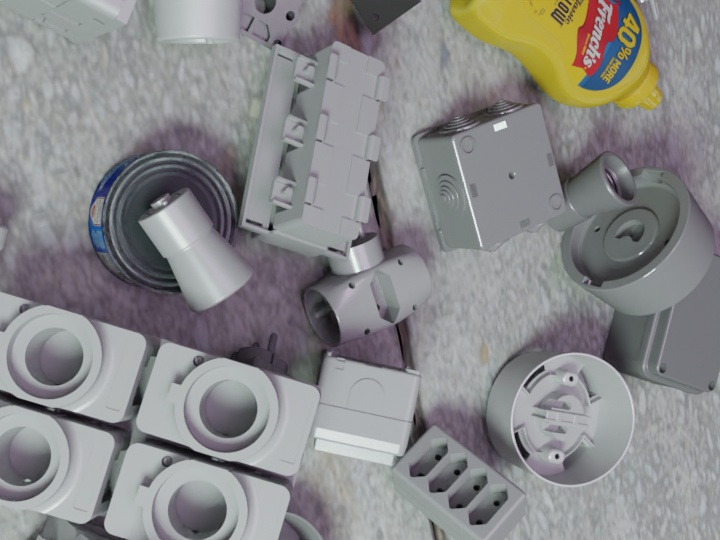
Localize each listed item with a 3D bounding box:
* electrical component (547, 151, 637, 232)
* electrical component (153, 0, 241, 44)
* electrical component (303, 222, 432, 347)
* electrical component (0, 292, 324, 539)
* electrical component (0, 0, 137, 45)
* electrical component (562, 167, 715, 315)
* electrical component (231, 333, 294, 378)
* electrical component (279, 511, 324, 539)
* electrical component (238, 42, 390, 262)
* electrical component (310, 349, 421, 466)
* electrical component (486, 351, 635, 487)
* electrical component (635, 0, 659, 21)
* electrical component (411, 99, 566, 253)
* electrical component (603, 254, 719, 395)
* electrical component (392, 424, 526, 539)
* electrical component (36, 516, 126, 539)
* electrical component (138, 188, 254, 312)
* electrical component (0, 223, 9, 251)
[{"bbox_3d":[0.167,-0.055,0.803,0.044,0.065,0.044,24,52,-36],"label":"electrical component"},{"bbox_3d":[-0.097,-0.161,0.643,0.055,0.055,0.047,-5,100,-31],"label":"electrical component"},{"bbox_3d":[0.000,0.000,0.719,0.077,0.043,0.079,-25,105,-28],"label":"electrical component"},{"bbox_3d":[-0.124,0.088,0.588,0.186,0.060,0.105,17,84,0],"label":"electrical component"},{"bbox_3d":[-0.143,-0.210,0.591,0.062,0.089,0.150,25,81,-30],"label":"electrical component"},{"bbox_3d":[0.215,-0.017,0.815,0.060,0.108,0.108,37,74,-34],"label":"electrical component"},{"bbox_3d":[-0.067,0.074,0.676,0.047,0.066,0.076,35,46,-28],"label":"electrical component"},{"bbox_3d":[-0.069,0.201,0.693,0.099,0.064,0.099,8,77,-39],"label":"electrical component"},{"bbox_3d":[-0.024,-0.076,0.675,0.079,0.063,0.121,18,73,-31],"label":"electrical component"},{"bbox_3d":[0.000,0.088,0.700,0.062,0.096,0.061,12,87,-2],"label":"electrical component"},{"bbox_3d":[0.147,0.108,0.803,0.099,0.064,0.099,-2,95,-31],"label":"electrical component"},{"bbox_3d":[0.214,-0.227,0.831,0.066,0.047,0.076,-26,106,-27],"label":"electrical component"},{"bbox_3d":[0.094,-0.067,0.769,0.100,0.048,0.099,-24,105,-28],"label":"electrical component"},{"bbox_3d":[0.254,0.037,0.868,0.078,0.057,0.113,19,83,-31],"label":"electrical component"},{"bbox_3d":[0.070,0.164,0.761,0.047,0.083,0.075,-43,152,-22],"label":"electrical component"},{"bbox_3d":[-0.144,0.197,0.582,0.062,0.150,0.089,29,78,-31],"label":"electrical component"},{"bbox_3d":[-0.097,-0.014,0.620,0.044,0.044,0.065,-40,108,-23],"label":"electrical component"},{"bbox_3d":[-0.218,-0.007,0.589,0.040,0.040,0.046,15,90,-31],"label":"electrical component"}]
